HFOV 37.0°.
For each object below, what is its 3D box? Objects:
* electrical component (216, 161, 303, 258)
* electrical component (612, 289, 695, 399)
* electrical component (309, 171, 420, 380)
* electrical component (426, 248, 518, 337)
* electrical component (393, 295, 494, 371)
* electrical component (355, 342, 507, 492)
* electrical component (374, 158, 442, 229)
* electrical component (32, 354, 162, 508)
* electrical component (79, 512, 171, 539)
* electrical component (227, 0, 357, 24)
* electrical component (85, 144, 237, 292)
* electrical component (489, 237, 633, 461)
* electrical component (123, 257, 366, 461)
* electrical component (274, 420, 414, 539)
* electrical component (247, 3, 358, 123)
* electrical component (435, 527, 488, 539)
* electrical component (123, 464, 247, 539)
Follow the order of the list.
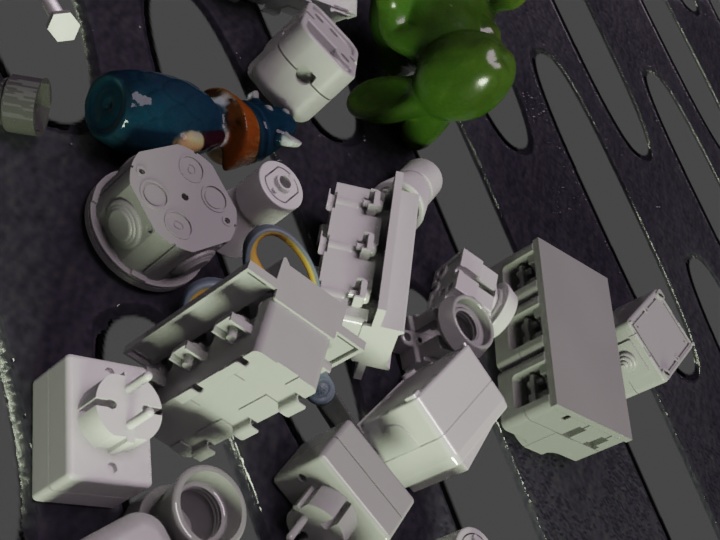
[{"bbox_3d":[-0.068,-0.041,0.688,0.044,0.065,0.044,27,47,-33],"label":"electrical component"},{"bbox_3d":[0.238,0.069,0.938,0.061,0.061,0.096,58,39,0],"label":"electrical component"},{"bbox_3d":[0.000,0.000,0.727,0.063,0.078,0.121,12,50,-4],"label":"electrical component"},{"bbox_3d":[0.087,0.022,0.825,0.055,0.048,0.066,34,43,-16],"label":"electrical component"},{"bbox_3d":[0.062,0.048,0.772,0.066,0.055,0.048,16,54,-40],"label":"electrical component"},{"bbox_3d":[0.053,0.098,0.722,0.061,0.062,0.096,56,39,-2],"label":"electrical component"},{"bbox_3d":[0.039,-0.061,0.836,0.044,0.044,0.065,51,34,-7],"label":"electrical component"},{"bbox_3d":[-0.125,0.075,0.538,0.047,0.077,0.065,17,53,-39],"label":"electrical component"},{"bbox_3d":[-0.106,0.167,0.508,0.054,0.059,0.095,-21,80,-51],"label":"electrical component"},{"bbox_3d":[-0.057,-0.234,0.834,0.121,0.079,0.063,8,81,-44],"label":"electrical component"},{"bbox_3d":[-0.118,-0.032,0.640,0.080,0.051,0.080,26,47,-32],"label":"electrical component"},{"bbox_3d":[0.154,0.064,0.852,0.089,0.062,0.150,27,47,-32],"label":"electrical component"},{"bbox_3d":[-0.068,0.052,0.578,0.079,0.121,0.063,37,45,-24],"label":"electrical component"},{"bbox_3d":[-0.018,0.140,0.630,0.065,0.047,0.076,52,38,-6],"label":"electrical component"},{"bbox_3d":[-0.041,-0.149,0.783,0.054,0.059,0.095,44,19,-17],"label":"electrical component"},{"bbox_3d":[0.051,0.182,0.658,0.044,0.065,0.044,27,46,-32],"label":"electrical component"},{"bbox_3d":[-0.092,0.130,0.552,0.045,0.055,0.045,26,47,-33],"label":"electrical component"}]
